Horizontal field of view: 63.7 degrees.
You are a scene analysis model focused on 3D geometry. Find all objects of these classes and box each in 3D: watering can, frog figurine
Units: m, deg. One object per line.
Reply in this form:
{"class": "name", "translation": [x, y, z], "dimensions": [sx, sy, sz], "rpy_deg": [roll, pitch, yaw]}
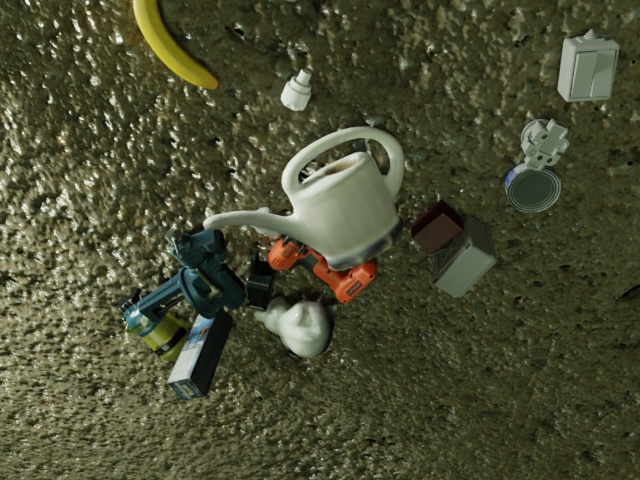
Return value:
{"class": "watering can", "translation": [0.003, -0.043, 0.864], "dimensions": [0.349, 0.105, 0.221], "rpy_deg": [-31, 109, -6]}
{"class": "frog figurine", "translation": [-0.056, 0.173, 1.057], "dimensions": [0.159, 0.125, 0.134], "rpy_deg": [12, 145, -13]}
